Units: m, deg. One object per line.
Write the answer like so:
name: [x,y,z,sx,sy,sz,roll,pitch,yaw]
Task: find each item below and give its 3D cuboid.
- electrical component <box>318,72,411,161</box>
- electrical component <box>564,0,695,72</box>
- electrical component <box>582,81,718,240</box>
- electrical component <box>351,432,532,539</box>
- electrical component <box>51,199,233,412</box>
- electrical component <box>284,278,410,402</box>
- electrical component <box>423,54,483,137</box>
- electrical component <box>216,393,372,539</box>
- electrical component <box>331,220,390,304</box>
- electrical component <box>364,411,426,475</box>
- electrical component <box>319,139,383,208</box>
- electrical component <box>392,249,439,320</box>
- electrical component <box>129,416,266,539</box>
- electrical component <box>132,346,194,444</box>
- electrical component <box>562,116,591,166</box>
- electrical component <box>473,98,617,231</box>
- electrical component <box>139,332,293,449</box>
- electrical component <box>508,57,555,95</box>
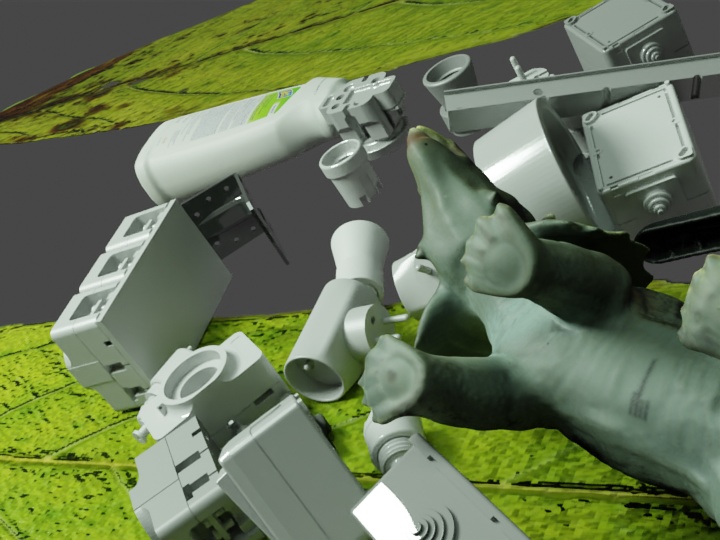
electrical component: [0.010,-0.136,0.963,0.078,0.057,0.058,-9,37,36]
electrical component: [0.206,-0.165,0.809,0.062,0.061,0.096,-31,29,4]
electrical component: [0.185,-0.061,0.680,0.062,0.061,0.096,-21,39,20]
electrical component: [0.051,0.131,0.475,0.048,0.099,0.100,-45,40,-5]
electrical component: [-0.174,0.028,0.864,0.062,0.089,0.150,-15,34,29]
electrical component: [-0.003,0.044,0.719,0.079,0.043,0.077,-12,36,33]
electrical component: [0.085,-0.147,0.908,0.045,0.055,0.045,-24,31,15]
electrical component: [-0.031,0.123,0.583,0.061,0.096,0.062,-37,0,-6]
electrical component: [0.000,0.000,0.786,0.044,0.044,0.065,-23,35,18]
electrical component: [0.023,0.104,0.613,0.035,0.035,0.061,-29,32,8]
electrical component: [-0.006,-0.081,0.907,0.040,0.046,0.040,-24,30,15]
electrical component: [0.059,-0.001,0.701,0.077,0.043,0.079,-23,-13,18]
electrical component: [-0.103,0.142,0.663,0.056,0.050,0.089,-35,29,-4]
electrical component: [-0.136,0.092,0.780,0.040,0.040,0.078,1,44,46]
electrical component: [0.168,-0.102,0.758,0.066,0.055,0.048,-44,31,-19]
electrical component: [0.112,-0.047,0.682,0.060,0.108,0.108,-28,29,22]
electrical component: [-0.099,0.090,0.731,0.089,0.055,0.050,-39,30,-10]
electrical component: [0.131,-0.125,0.806,0.047,0.076,0.065,-27,30,11]
